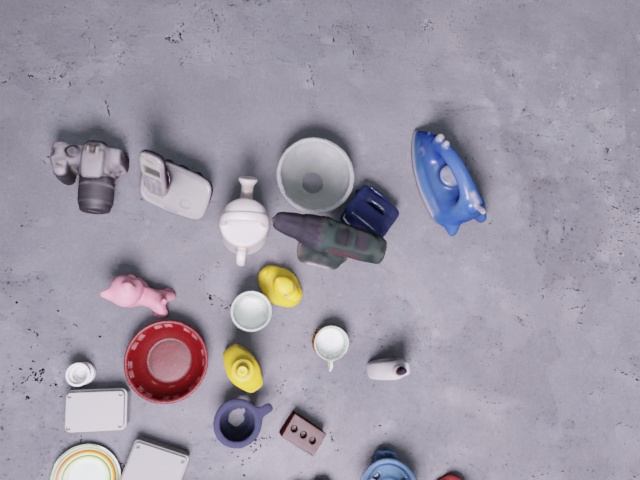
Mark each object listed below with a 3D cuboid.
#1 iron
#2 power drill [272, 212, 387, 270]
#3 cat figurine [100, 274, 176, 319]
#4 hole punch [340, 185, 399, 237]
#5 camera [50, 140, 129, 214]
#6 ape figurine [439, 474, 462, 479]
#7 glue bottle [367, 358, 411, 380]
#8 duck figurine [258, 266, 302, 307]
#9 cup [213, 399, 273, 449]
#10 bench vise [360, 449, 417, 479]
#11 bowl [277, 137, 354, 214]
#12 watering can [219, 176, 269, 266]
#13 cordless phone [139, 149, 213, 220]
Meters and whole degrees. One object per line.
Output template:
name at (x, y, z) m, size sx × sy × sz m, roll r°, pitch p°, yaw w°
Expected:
iron at (0.281, -0.146, 1.249) m, size 0.119 × 0.141 × 0.258 m, roll -25°, pitch 85°, yaw -11°
power drill at (0.011, 0.004, 1.150) m, size 0.229 × 0.208 × 0.076 m, roll 12°, pitch 79°, yaw -6°
cat figurine at (-0.357, 0.107, 1.127) m, size 0.128 × 0.117 × 0.067 m, roll 18°, pitch 79°, yaw -5°
hole punch at (0.109, -0.061, 1.235) m, size 0.108 × 0.091 × 0.101 m, roll 38°, pitch 78°, yaw 0°
camera at (-0.469, -0.126, 1.158) m, size 0.143 × 0.100 × 0.137 m, roll 2°, pitch 80°, yaw -8°
ape figurine at (0.273, 0.521, 1.161) m, size 0.078 × 0.092 × 0.076 m, roll 39°, pitch 78°, yaw 0°
glue bottle at (0.146, 0.259, 1.145) m, size 0.078 × 0.173 × 0.037 m, roll -10°, pitch 82°, yaw -9°
duck figurine at (-0.081, 0.093, 1.185) m, size 0.104 × 0.086 × 0.077 m, roll 41°, pitch 78°, yaw 0°
cup at (-0.150, 0.349, 1.128) m, size 0.118 × 0.095 × 0.092 m, roll -24°, pitch 85°, yaw -11°
bench vise at (0.139, 0.517, 1.077) m, size 0.121 × 0.219 × 0.207 m, roll -4°, pitch 81°, yaw -8°
bowl at (-0.013, -0.131, 1.238) m, size 0.167 × 0.074 × 0.167 m, roll 1°, pitch 80°, yaw -8°
watering can at (-0.152, -0.040, 1.142) m, size 0.101 × 0.194 × 0.173 m, roll -17°, pitch 83°, yaw -10°
cordless phone at (-0.290, -0.116, 1.139) m, size 0.147 × 0.185 × 0.094 m, roll 20°, pitch 78°, yaw -4°
